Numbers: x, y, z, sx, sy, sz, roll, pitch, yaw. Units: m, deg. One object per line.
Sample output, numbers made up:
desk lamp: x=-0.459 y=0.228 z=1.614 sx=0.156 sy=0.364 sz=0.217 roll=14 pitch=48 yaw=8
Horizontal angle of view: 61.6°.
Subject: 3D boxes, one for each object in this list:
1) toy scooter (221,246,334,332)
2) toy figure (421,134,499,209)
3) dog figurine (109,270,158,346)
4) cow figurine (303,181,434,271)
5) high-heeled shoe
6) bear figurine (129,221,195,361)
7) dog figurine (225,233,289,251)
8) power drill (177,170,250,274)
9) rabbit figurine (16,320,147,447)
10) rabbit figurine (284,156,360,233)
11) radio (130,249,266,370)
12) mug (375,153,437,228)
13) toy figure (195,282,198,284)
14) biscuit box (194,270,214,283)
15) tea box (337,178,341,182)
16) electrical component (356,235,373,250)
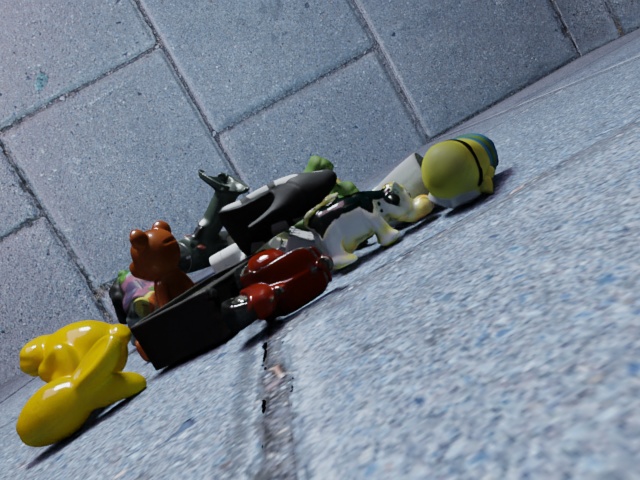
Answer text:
toy scooter: x=-0.044 y=0.047 z=0.663 sx=0.135 sy=0.075 sz=0.184 roll=-29 pitch=9 yaw=6
toy figure: x=0.190 y=-0.101 z=0.724 sx=0.082 sy=0.089 sz=0.180 roll=-31 pitch=6 yaw=39
dog figurine: x=-0.334 y=0.114 z=1.045 sx=0.108 sy=0.191 sz=0.219 roll=-25 pitch=-13 yaw=-29
cow figurine: x=0.066 y=-0.035 z=0.721 sx=0.167 sy=0.098 sz=0.068 roll=-30 pitch=-1 yaw=-9
high-heeled shoe: x=-0.068 y=-0.049 z=0.815 sx=0.145 sy=0.086 sz=0.249 roll=-35 pitch=10 yaw=-17
bear figurine: x=-0.267 y=0.077 z=0.883 sx=0.132 sy=0.195 sz=0.120 roll=-29 pitch=8 yaw=16
dog figurine: x=-0.086 y=0.001 z=1.110 sx=0.172 sy=0.121 sz=0.190 roll=-45 pitch=-11 yaw=33
power drill: x=-0.226 y=-0.028 z=1.038 sx=0.232 sy=0.086 sz=0.207 roll=-6 pitch=-61 yaw=-60
rabbit figurine: x=-0.303 y=0.186 z=0.677 sx=0.162 sy=0.121 sz=0.173 roll=-19 pitch=21 yaw=10
rabbit figurine: x=-0.003 y=-0.057 z=0.935 sx=0.159 sy=0.121 sz=0.170 roll=-38 pitch=24 yaw=0
radio: x=-0.151 y=0.092 z=0.787 sx=0.131 sy=0.073 sz=0.229 roll=-27 pitch=6 yaw=23
mug: x=0.128 y=-0.066 z=0.803 sx=0.107 sy=0.081 sz=0.109 roll=-35 pitch=-17 yaw=22
toy figure: x=-0.222 y=0.106 z=1.067 sx=0.154 sy=0.057 sz=0.064 roll=-25 pitch=27 yaw=21
biscuit box: x=-0.185 y=0.073 z=1.201 sx=0.203 sy=0.059 sz=0.063 roll=-28 pitch=7 yaw=5
tea box: x=0.032 y=-0.100 z=1.217 sx=0.068 sy=0.098 sz=0.169 roll=-44 pitch=-10 yaw=6
electrical component: x=0.043 y=-0.015 z=0.821 sx=0.021 sy=0.063 sz=0.094 roll=-32 pitch=5 yaw=-29
